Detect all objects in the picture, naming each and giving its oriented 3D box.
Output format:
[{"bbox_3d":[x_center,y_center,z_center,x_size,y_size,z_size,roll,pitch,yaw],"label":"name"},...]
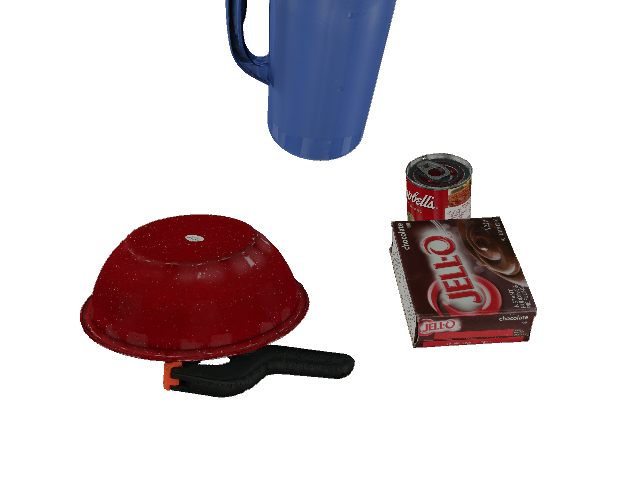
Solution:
[{"bbox_3d":[-0.066,0.093,0.979,0.171,0.039,0.120,-7,37,-21],"label":"clamp"},{"bbox_3d":[0.105,0.030,0.816,0.090,0.039,0.113,-2,38,-7],"label":"pudding box"},{"bbox_3d":[-0.005,-0.202,1.100,0.149,0.243,0.144,31,51,19],"label":"pitcher"},{"bbox_3d":[0.124,-0.031,1.112,0.068,0.102,0.068,-3,35,2],"label":"soup can"},{"bbox_3d":[-0.088,0.023,0.746,0.162,0.055,0.162,-1,23,0],"label":"bowl"}]
